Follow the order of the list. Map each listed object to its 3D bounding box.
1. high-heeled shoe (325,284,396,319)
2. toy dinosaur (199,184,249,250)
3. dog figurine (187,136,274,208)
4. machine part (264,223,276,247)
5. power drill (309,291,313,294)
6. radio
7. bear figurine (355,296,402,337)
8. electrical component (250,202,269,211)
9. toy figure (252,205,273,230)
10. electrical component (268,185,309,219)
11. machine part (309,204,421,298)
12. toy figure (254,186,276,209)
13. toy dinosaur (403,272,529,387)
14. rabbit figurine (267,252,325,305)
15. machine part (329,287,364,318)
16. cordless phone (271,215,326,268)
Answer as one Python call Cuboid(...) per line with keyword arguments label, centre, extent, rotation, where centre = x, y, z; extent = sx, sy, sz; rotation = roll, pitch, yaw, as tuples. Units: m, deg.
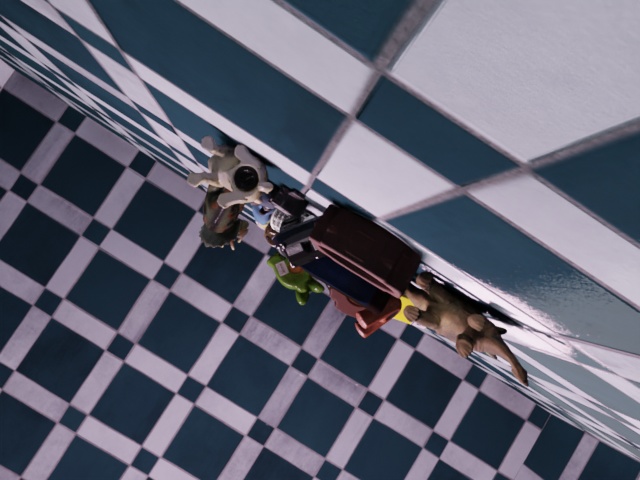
Cuboid(label="high-heeled shoe", centre=(0.136, 0.162, 1.488), extent=(0.248, 0.086, 0.145), rotation=(21, 176, -31))
Cuboid(label="toy dinosaur", centre=(-0.257, -0.078, 1.422), extent=(0.131, 0.192, 0.405), rotation=(14, 171, -4))
Cuboid(label="dog figurine", centre=(-0.157, -0.132, 1.090), extent=(0.172, 0.121, 0.190), rotation=(35, -171, 7))
Cuboid(label="machine part", centre=(-0.104, -0.012, 1.506), extent=(0.079, 0.079, 0.243), rotation=(32, 179, 6))
Cuboid(label="power drill", centre=(0.051, 0.110, 1.656), extent=(0.207, 0.086, 0.231), rotation=(-8, 149, 20))
Cuboid(label="radio", centre=(0.066, 0.055, 1.204), extent=(0.230, 0.131, 0.073), rotation=(28, 174, 36))
Cuboid(label="bear figurine", centre=(0.101, 0.109, 1.271), extent=(0.196, 0.132, 0.120), rotation=(54, 167, 19))
Cuboid(label="electrical component", centre=(-0.141, -0.099, 1.378), extent=(0.078, 0.045, 0.102), rotation=(-11, -179, -15))
Cuboid(label="toy figure", centre=(-0.146, -0.077, 1.527), extent=(0.089, 0.082, 0.180), rotation=(-7, 167, -5))
Cuboid(label="electrical component", centre=(-0.066, -0.083, 1.179), extent=(0.075, 0.047, 0.119), rotation=(33, 177, -17))
Cuboid(label="machine part", centre=(0.088, 0.021, 1.021), extent=(0.201, 0.087, 0.201), rotation=(31, 173, 13))
Cuboid(label="toy figure", centre=(-0.163, -0.126, 1.237), extent=(0.154, 0.057, 0.064), rotation=(30, -159, -15))
Cuboid(label="toy dinosaur", centre=(0.267, 0.156, 1.143), extent=(0.198, 0.105, 0.472), rotation=(31, -172, -41))
Cuboid(label="rabbit figurine", centre=(-0.053, 0.091, 1.503), extent=(0.159, 0.121, 0.170), rotation=(56, 180, 7))
Cuboid(label="machine part", centre=(0.111, 0.129, 1.417), extent=(0.179, 0.179, 0.056), rotation=(34, -152, -15))
Cuboid(label="cordless phone", centre=(-0.028, -0.027, 1.210), extent=(0.184, 0.147, 0.088), rotation=(-92, -21, -68))
